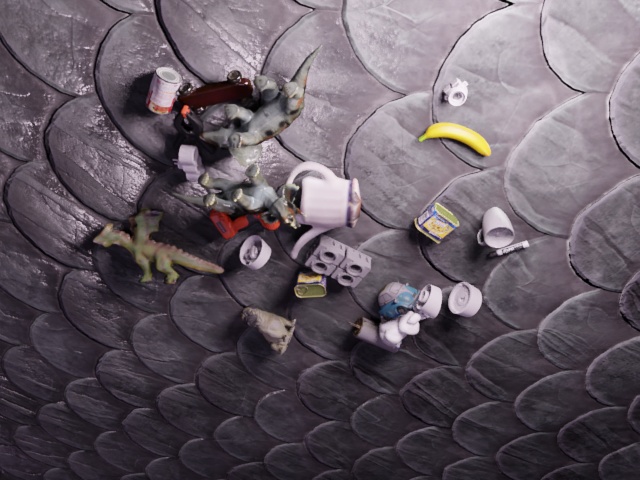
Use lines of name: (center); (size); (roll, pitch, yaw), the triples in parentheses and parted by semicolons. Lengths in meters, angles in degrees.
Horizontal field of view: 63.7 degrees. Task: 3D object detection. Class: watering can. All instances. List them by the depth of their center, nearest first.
watering can: (0.005, -0.076, 1.504); (0.224, 0.339, 0.106); (4, 38, 4)

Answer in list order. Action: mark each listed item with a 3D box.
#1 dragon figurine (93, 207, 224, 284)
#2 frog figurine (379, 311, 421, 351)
dragon figurine: (-0.521, 0.010, 1.651); (0.410, 0.237, 0.125); (-2, 31, 7)
frog figurine: (0.268, 0.290, 1.745); (0.123, 0.139, 0.156); (38, -26, 12)
